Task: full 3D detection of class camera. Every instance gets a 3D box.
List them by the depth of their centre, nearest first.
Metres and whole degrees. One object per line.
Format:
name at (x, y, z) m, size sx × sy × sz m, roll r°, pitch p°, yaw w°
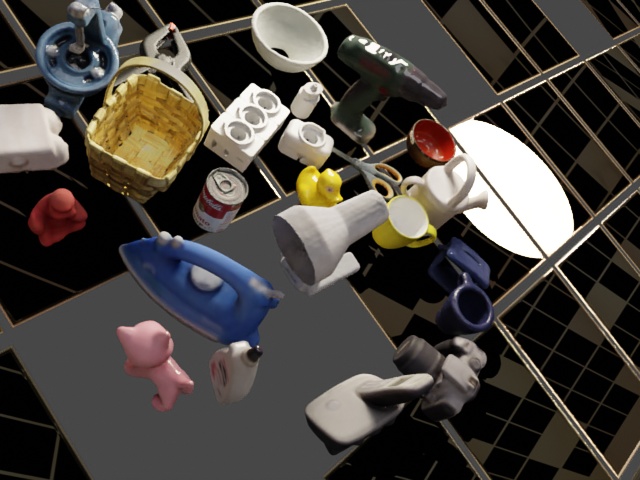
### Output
camera at (0.205, 0.214, 0.985) m, size 0.137 × 0.100 × 0.143 m, roll 41°, pitch 53°, yaw -2°

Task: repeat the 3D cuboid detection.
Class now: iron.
iron at (-0.175, 0.051, 0.851) m, size 0.259 × 0.141 × 0.119 m, roll 31°, pitch 54°, yaw -9°

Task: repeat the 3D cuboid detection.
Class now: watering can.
watering can at (0.247, -0.094, 1.116) m, size 0.173 × 0.193 × 0.101 m, roll -6°, pitch 67°, yaw -30°

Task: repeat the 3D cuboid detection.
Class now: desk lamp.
desk lamp at (0.009, 0.003, 0.927) m, size 0.204 × 0.213 × 0.118 m, roll -25°, pitch 77°, yaw -35°

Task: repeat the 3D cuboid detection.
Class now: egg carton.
egg carton at (-0.461, -0.148, 0.856) m, size 0.151 × 0.069 × 0.107 m, roll -12°, pitch 70°, yaw -32°

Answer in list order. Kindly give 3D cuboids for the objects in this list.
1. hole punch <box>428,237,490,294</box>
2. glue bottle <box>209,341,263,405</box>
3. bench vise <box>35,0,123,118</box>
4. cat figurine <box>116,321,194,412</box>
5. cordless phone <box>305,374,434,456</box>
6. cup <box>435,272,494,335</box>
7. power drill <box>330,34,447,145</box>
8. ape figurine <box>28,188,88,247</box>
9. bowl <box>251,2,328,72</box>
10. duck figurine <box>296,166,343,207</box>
hole punch at (0.281, 0.048, 1.121) m, size 0.109 × 0.091 × 0.101 m, roll 41°, pitch 53°, yaw -2°
glue bottle at (-0.112, 0.176, 0.796) m, size 0.037 × 0.173 × 0.078 m, roll -10°, pitch 68°, yaw -31°
bench vise at (-0.376, -0.327, 0.905) m, size 0.122 × 0.219 × 0.207 m, roll 9°, pitch 60°, yaw -23°
cat figurine at (-0.220, 0.163, 0.781) m, size 0.128 × 0.117 × 0.067 m, roll 47°, pitch 53°, yaw 3°
cordless phone at (0.074, 0.243, 0.848) m, size 0.148 × 0.184 × 0.094 m, roll -24°, pitch 77°, yaw -35°
cup at (0.256, 0.127, 1.062) m, size 0.092 × 0.094 × 0.117 m, roll 8°, pitch 61°, yaw -23°
power drill at (0.115, -0.290, 1.146) m, size 0.230 × 0.208 × 0.076 m, roll 39°, pitch 53°, yaw -3°
ape figurine at (-0.377, -0.042, 0.828) m, size 0.078 × 0.092 × 0.076 m, roll 6°, pitch 61°, yaw -24°
bowl at (-0.072, -0.409, 1.198) m, size 0.168 × 0.074 × 0.167 m, roll 12°, pitch 59°, yaw -21°
duck figurine at (0.006, -0.100, 1.062) m, size 0.078 × 0.086 × 0.104 m, roll -19°, pitch 74°, yaw -34°
